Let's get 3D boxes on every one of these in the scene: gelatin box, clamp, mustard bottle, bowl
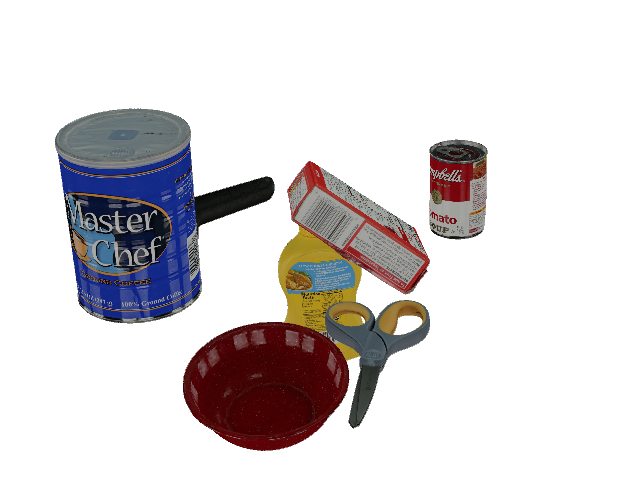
[{"bbox_3d":[0.023,-0.009,0.674,0.089,0.030,0.073,33,11,-12],"label":"gelatin box"},{"bbox_3d":[-0.162,-0.029,1.057,0.165,0.036,0.209,21,41,18],"label":"clamp"},{"bbox_3d":[0.000,0.047,1.235,0.096,0.192,0.058,-4,22,-2],"label":"mustard bottle"},{"bbox_3d":[-0.051,0.152,1.043,0.162,0.055,0.162,-3,37,2],"label":"bowl"}]

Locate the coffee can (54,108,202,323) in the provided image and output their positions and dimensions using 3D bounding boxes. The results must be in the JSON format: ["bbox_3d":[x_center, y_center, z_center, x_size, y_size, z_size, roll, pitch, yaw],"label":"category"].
[{"bbox_3d":[-0.149,-0.021,0.844,0.103,0.140,0.103,-1,29,0],"label":"coffee can"}]

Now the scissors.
[{"bbox_3d":[0.025,0.088,0.837,0.096,0.016,0.201,9,23,24],"label":"scissors"}]

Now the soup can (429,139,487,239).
[{"bbox_3d":[0.164,-0.061,1.275,0.068,0.102,0.068,-2,27,1],"label":"soup can"}]
